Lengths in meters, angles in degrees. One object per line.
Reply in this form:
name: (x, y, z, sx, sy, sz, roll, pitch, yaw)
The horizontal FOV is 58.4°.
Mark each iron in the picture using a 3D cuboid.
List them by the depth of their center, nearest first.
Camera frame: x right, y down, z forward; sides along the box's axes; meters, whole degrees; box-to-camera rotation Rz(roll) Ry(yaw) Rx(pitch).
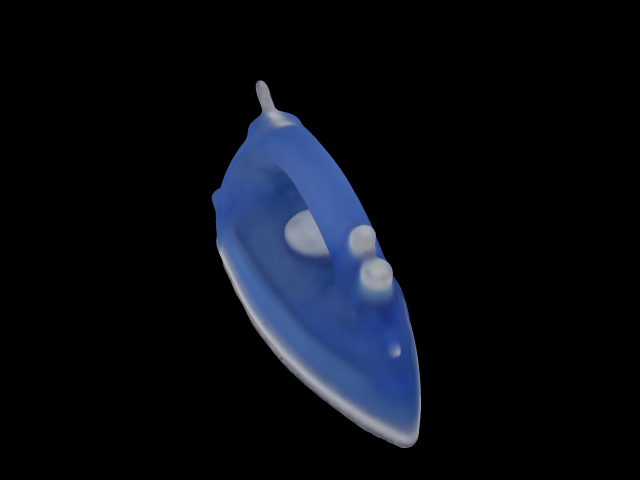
iron: (0.004, 0.001, 0.400, 0.119, 0.141, 0.257, -19, 46, -19)
